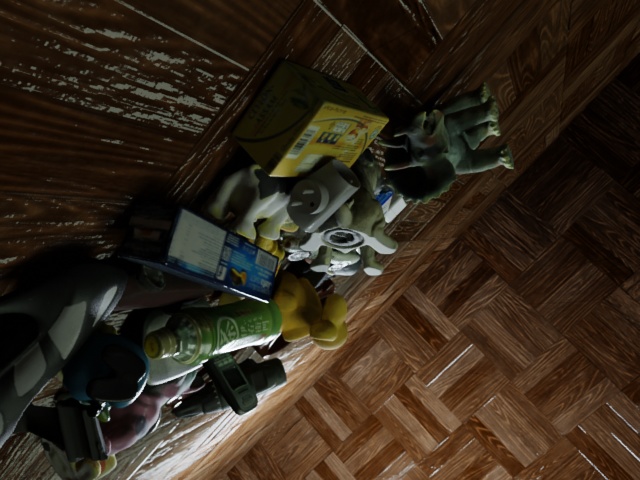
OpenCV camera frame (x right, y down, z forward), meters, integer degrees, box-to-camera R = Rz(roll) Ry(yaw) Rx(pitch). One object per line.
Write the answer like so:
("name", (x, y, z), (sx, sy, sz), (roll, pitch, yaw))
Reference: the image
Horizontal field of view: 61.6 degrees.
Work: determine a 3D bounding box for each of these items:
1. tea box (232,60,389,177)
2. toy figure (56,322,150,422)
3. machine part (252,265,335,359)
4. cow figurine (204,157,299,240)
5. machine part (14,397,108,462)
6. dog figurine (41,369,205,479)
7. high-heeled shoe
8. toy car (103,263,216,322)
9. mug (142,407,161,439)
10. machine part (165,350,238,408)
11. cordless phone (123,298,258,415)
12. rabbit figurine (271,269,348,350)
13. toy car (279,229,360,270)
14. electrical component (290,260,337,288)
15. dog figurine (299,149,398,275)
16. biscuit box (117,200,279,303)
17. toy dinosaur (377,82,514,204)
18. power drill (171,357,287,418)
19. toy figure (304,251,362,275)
("tea box", (-0.004, -0.125, 0.589), (0.098, 0.068, 0.169), (-48, 164, 22))
("toy figure", (-0.229, 0.139, 0.571), (0.082, 0.089, 0.180), (-44, -159, -29))
("machine part", (-0.066, 0.143, 1.091), (0.201, 0.087, 0.201), (-41, 164, -15))
("cow figurine", (-0.058, -0.055, 0.648), (0.098, 0.068, 0.167), (-59, 163, 11))
("machine part", (-0.301, 0.210, 0.614), (0.039, 0.139, 0.084), (-43, 132, -56))
("dog figurine", (-0.280, 0.247, 0.806), (0.219, 0.108, 0.191), (-25, 155, -55))
("high-heeled shoe", (-0.273, 0.121, 0.514), (0.145, 0.086, 0.248), (-13, 136, -49))
("toy car", (-0.187, 0.054, 0.627), (0.089, 0.053, 0.202), (-32, 168, 14))
("mug", (-0.316, 0.301, 0.901), (0.109, 0.081, 0.107), (-41, 174, -19))
("machine part", (-0.224, 0.225, 0.970), (0.179, 0.056, 0.179), (-41, 164, -14))
("cordless phone", (-0.172, 0.174, 0.732), (0.088, 0.184, 0.146), (-45, 165, 20))
("rabbit figurine", (-0.015, 0.129, 0.932), (0.162, 0.173, 0.122), (-19, -142, 57))
("toy car", (-0.002, -0.003, 0.828), (0.056, 0.073, 0.201), (-24, 158, 25))
("electrical component", (-0.013, 0.047, 0.992), (0.119, 0.075, 0.047), (-28, 157, -55))
("dog figurine", (0.041, -0.067, 0.721), (0.172, 0.121, 0.190), (108, -11, -65))
("biscuit box", (-0.119, 0.018, 0.581), (0.202, 0.063, 0.059), (36, 65, -61))
("toy dinosaur", (0.201, -0.166, 0.885), (0.192, 0.131, 0.405), (-15, -166, 17))
("power drill", (-0.188, 0.304, 1.129), (0.232, 0.086, 0.207), (-18, 169, -10))
("toy figure", (0.004, 0.020, 0.936), (0.154, 0.064, 0.058), (24, 151, -34))
